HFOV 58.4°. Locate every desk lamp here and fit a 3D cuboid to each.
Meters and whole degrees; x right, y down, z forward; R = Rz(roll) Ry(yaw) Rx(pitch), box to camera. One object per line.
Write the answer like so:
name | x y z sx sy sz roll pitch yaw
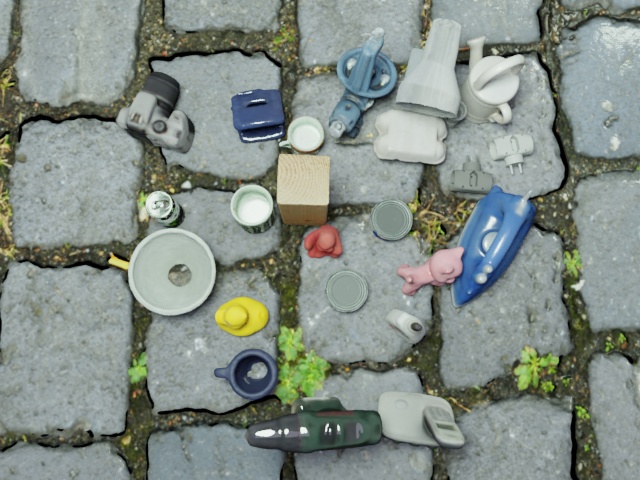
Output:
desk lamp | 0.216 -0.319 1.117 0.118 0.203 0.213 13 -9 1

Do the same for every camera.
camera | -0.321 -0.264 1.153 0.143 0.137 0.101 19 -8 2

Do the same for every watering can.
watering can | 0.334 -0.316 1.130 0.101 0.173 0.194 -43 -5 -7

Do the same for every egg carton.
egg carton | 0.185 -0.210 1.173 0.150 0.107 0.069 5 -9 -1

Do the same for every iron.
iron | 0.335 0.015 1.107 0.118 0.258 0.141 28 -8 3

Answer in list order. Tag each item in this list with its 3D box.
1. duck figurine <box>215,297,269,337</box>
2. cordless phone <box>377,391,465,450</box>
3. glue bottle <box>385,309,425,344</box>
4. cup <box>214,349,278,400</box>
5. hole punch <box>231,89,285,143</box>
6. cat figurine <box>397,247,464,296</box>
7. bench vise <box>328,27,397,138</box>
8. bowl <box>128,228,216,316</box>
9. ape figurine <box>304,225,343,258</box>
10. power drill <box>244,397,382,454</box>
duck figurine | -0.153 0.147 1.104 0.104 0.077 0.086 -1 -9 -1
cordless phone | 0.180 0.333 1.034 0.147 0.094 0.185 5 -9 0
glue bottle | 0.166 0.161 1.065 0.078 0.037 0.173 39 -7 5
cup | -0.136 0.251 1.084 0.117 0.092 0.095 1 -9 -1
hole punch | -0.128 -0.260 1.162 0.108 0.101 0.091 -10 -8 -3
cat figurine | 0.220 0.059 1.110 0.128 0.067 0.117 -19 -8 -4
bench vise | 0.087 -0.298 1.108 0.121 0.207 0.219 9 -9 0
bowl | -0.281 0.064 1.118 0.167 0.167 0.074 0 -8 -1
ape figurine | 0.010 0.004 1.126 0.078 0.076 0.092 34 -8 4
power drill | -0.009 0.330 1.018 0.229 0.076 0.208 -2 -9 -2
